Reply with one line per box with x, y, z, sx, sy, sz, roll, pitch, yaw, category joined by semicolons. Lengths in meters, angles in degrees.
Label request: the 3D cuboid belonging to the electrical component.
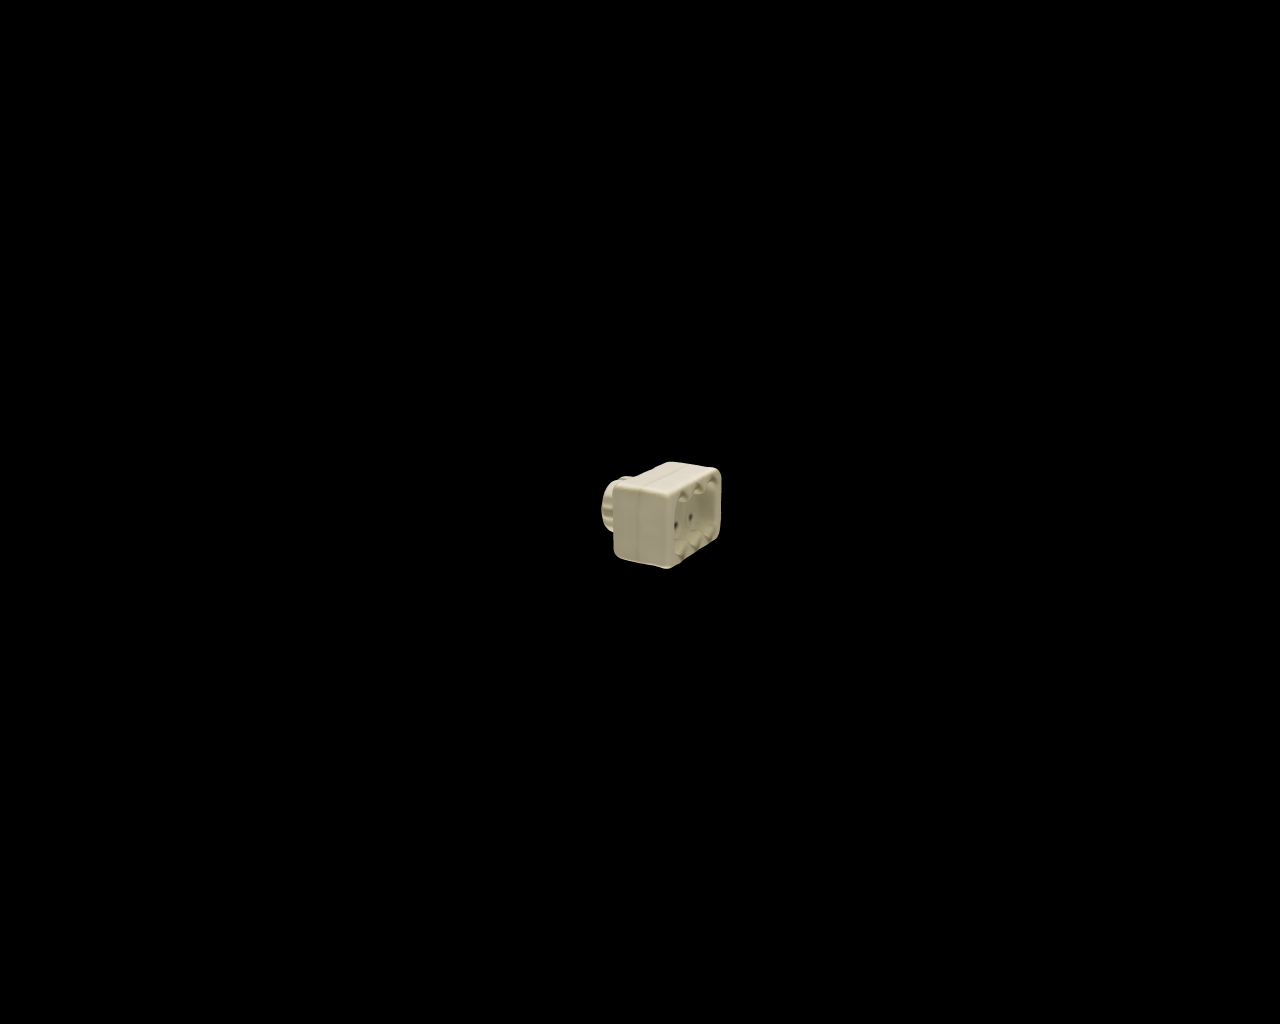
0.001;-0.003;0.650;0.077;0.047;0.066;11;21;30;electrical component
